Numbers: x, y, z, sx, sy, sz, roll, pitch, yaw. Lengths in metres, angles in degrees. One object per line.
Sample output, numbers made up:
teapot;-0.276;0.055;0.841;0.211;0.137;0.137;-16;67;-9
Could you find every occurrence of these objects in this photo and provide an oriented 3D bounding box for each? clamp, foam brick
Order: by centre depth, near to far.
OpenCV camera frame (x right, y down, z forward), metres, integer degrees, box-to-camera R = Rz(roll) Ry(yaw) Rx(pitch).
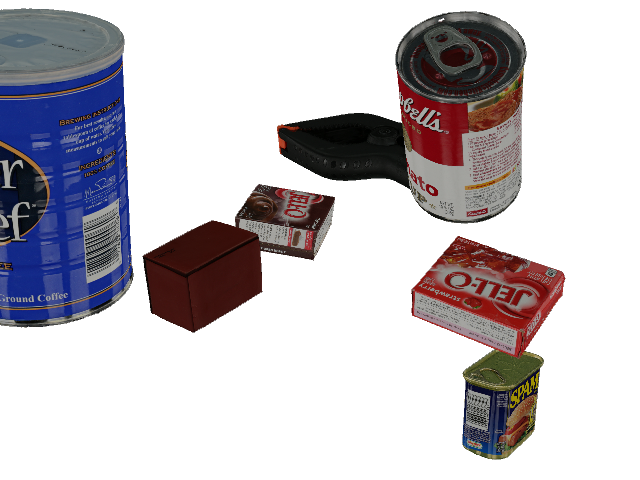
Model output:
foam brick;-0.090;0.026;0.828;0.053;0.051;0.078;19;35;38
clamp;0.065;-0.084;0.937;0.210;0.036;0.164;11;35;25

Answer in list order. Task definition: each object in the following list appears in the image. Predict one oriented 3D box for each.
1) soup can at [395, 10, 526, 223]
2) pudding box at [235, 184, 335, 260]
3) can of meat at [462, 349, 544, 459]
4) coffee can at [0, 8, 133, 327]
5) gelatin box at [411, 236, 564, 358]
soup can;0.079;-0.066;0.594;0.068;0.068;0.102;0;-38;10
pudding box;-0.037;-0.022;1.154;0.090;0.039;0.113;9;25;7
can of meat;0.189;0.169;1.112;0.058;0.084;0.101;13;20;33
coffee can;-0.153;-0.040;0.565;0.103;0.140;0.103;2;28;-1
gelatin box;0.122;0.039;0.776;0.089;0.030;0.073;20;44;26
